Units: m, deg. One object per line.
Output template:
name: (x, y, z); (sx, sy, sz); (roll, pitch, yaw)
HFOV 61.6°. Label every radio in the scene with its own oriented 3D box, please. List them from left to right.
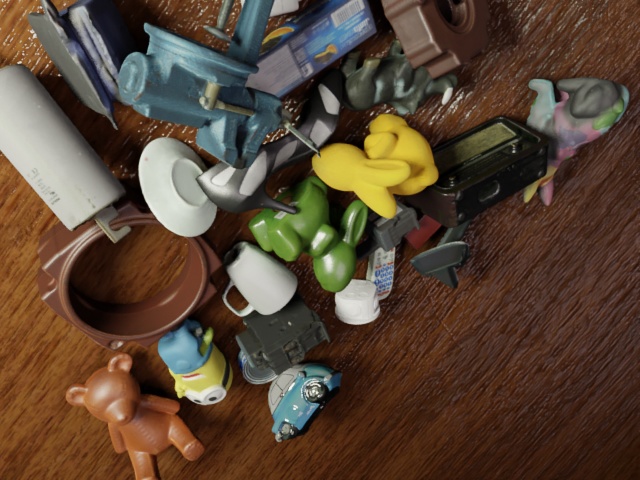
radio: (0.262, -0.118, 0.904); (0.230, 0.131, 0.073); (-29, 130, -13)

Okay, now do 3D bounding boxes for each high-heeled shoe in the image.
high-heeled shoe: (-0.064, -0.145, 0.726); (0.145, 0.086, 0.248); (23, 77, -21)

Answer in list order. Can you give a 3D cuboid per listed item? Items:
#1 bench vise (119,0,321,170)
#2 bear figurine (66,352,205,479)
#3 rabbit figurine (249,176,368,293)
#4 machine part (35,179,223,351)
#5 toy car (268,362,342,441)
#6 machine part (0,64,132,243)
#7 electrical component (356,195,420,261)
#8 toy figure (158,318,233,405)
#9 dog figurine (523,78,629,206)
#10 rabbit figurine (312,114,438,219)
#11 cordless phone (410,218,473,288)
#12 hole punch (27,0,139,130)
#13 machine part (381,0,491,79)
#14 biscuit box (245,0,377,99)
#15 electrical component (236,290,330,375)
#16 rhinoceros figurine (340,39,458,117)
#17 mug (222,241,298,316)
bench vise: (-0.091, -0.200, 0.577); (0.223, 0.129, 0.240); (8, 111, -39)
bear figurine: (-0.280, 0.273, 0.819); (0.120, 0.132, 0.195); (-35, 136, -16)
rabbit figurine: (-0.002, -0.003, 0.828); (0.159, 0.121, 0.170); (-49, 117, -24)
machine part: (-0.250, 0.038, 0.722); (0.201, 0.087, 0.201); (-39, 128, -5)
toy car: (-0.039, 0.281, 0.981); (0.161, 0.103, 0.109); (-52, 158, 3)
machine part: (-0.294, -0.097, 0.582); (0.079, 0.079, 0.243); (-36, 105, -8)
electrical component: (0.100, -0.018, 0.907); (0.119, 0.075, 0.047); (-31, 129, -7)
toy figure: (-0.195, 0.182, 0.844); (0.089, 0.082, 0.179); (-53, 132, -41)
dog figurine: (0.427, -0.167, 0.953); (0.108, 0.192, 0.219); (1, 101, -38)
rabbit figurine: (0.076, -0.101, 0.795); (0.173, 0.162, 0.121); (-2, 129, -25)
cordless phone: (0.246, -0.009, 0.972); (0.184, 0.089, 0.146); (-62, 162, 3)
hole punch: (-0.234, -0.203, 0.575); (0.092, 0.116, 0.142); (-33, 130, -20)
machine part: (0.164, -0.312, 0.727); (0.179, 0.056, 0.179); (6, 80, -38)
biscuit box: (-0.025, -0.250, 0.700); (0.203, 0.063, 0.059); (-36, 129, -8)
electrical component: (-0.066, 0.152, 0.880); (0.134, 0.115, 0.058); (-30, 126, -15)
rhinoceros figurine: (0.120, -0.233, 0.790); (0.190, 0.073, 0.112); (-14, 122, -23)
mug: (-0.107, 0.060, 0.831); (0.109, 0.081, 0.107); (-39, 120, 2)
